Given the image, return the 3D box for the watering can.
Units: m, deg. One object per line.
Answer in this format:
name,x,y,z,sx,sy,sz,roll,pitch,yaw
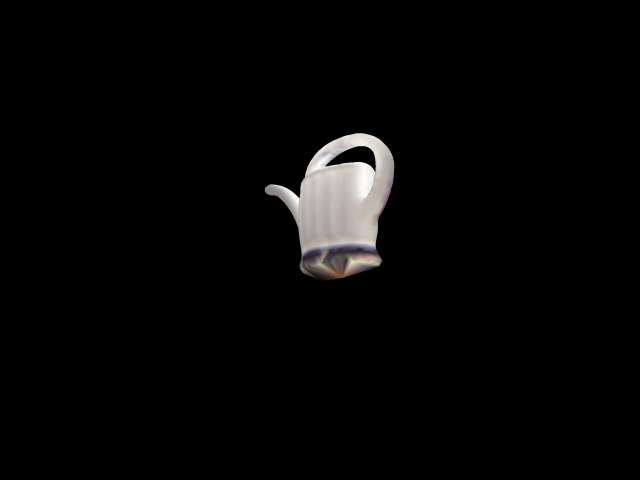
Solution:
watering can,0.003,-0.043,0.850,0.104,0.227,0.344,10,-16,-33
